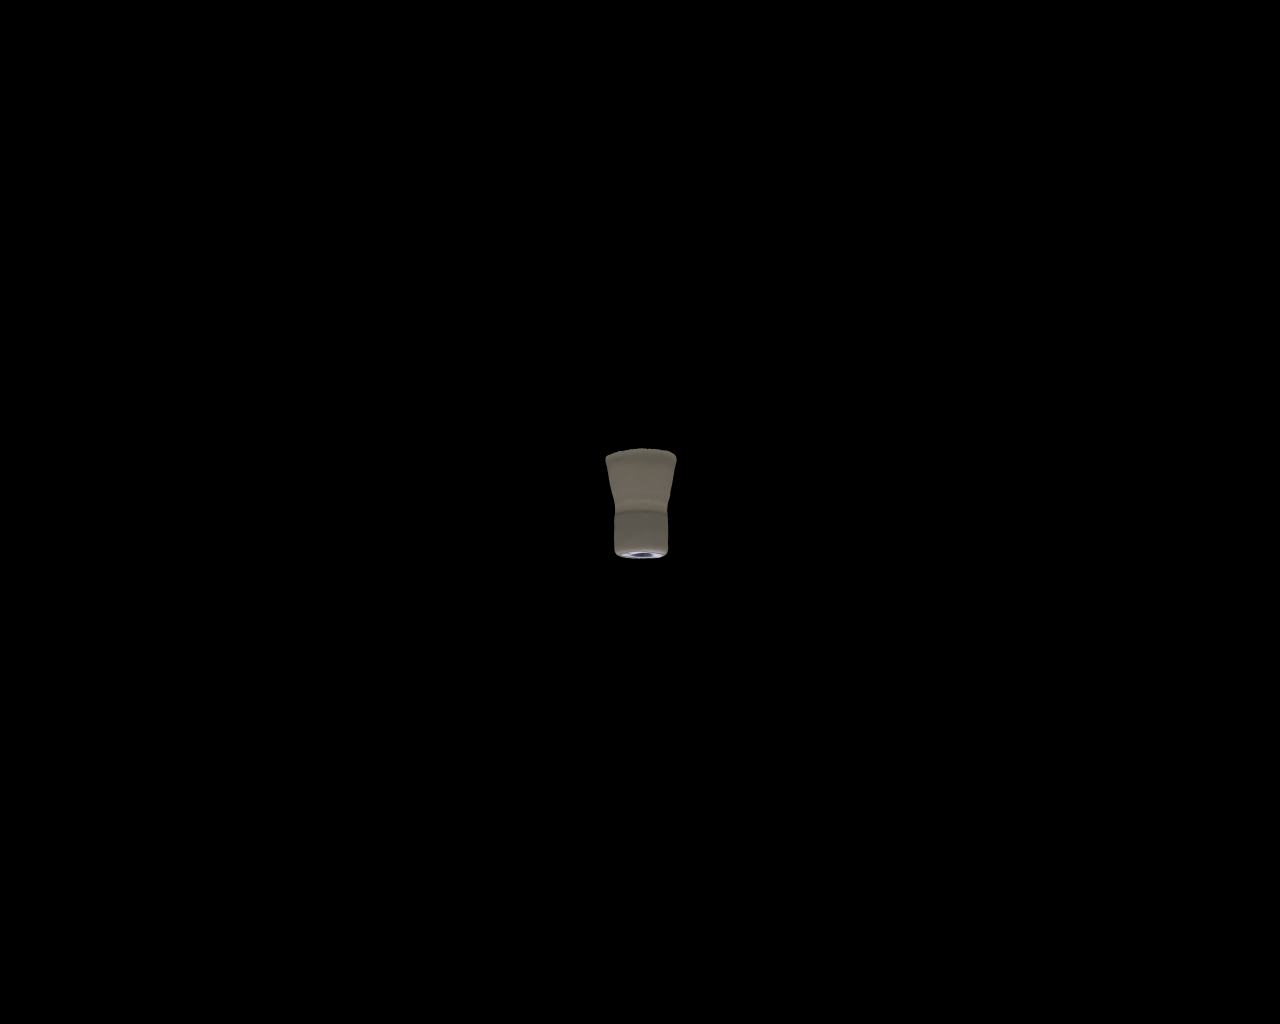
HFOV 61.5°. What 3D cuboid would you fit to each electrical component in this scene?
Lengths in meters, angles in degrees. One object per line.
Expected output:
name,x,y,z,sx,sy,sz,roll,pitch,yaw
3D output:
electrical component,0.001,-0.003,0.650,0.044,0.065,0.044,0,-11,0
